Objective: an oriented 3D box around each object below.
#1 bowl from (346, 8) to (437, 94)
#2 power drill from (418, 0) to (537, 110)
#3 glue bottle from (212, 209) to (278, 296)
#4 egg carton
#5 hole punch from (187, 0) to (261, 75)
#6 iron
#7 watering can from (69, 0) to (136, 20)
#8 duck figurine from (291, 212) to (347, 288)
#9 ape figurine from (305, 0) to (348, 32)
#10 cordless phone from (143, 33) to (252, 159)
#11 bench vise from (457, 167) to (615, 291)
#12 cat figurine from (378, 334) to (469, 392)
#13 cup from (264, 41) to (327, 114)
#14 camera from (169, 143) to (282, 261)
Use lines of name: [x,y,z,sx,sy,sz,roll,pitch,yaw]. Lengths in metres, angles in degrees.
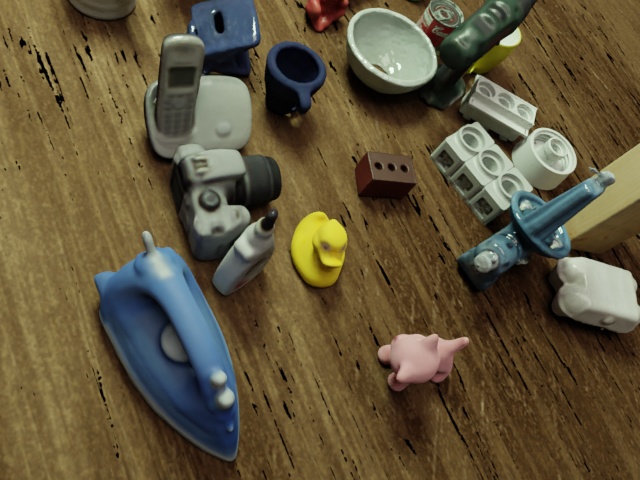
bowl: [0.111,-0.310,0.982,0.168,0.074,0.167,10,61,-18]
power drill: [0.259,-0.327,0.973,0.075,0.208,0.230,45,57,4]
glue bottle: [-0.080,0.008,0.683,0.037,0.173,0.078,45,57,5]
egg carton: [0.441,0.090,0.919,0.150,0.069,0.107,15,60,-15]
hole punch: [-0.148,-0.313,0.867,0.101,0.091,0.108,-3,66,-24]
iron: [-0.143,0.115,0.621,0.119,0.141,0.258,-26,77,-31]
watering can: [-0.294,-0.410,0.795,0.173,0.193,0.101,26,58,-8]
duck figurine: [0.007,0.003,0.773,0.078,0.086,0.104,2,64,-21]
ape figurine: [0.017,-0.419,0.989,0.078,0.092,0.076,-2,65,-23]
cordless phone: [-0.151,-0.192,0.748,0.148,0.185,0.094,-14,71,-28]
bench vise: [0.318,-0.008,0.828,0.121,0.219,0.208,40,57,1]
cat figurine: [0.133,0.148,0.732,0.128,0.117,0.067,-9,68,-26]
cup: [-0.043,-0.223,0.862,0.092,0.095,0.117,-5,67,-24]
camera: [-0.114,-0.064,0.748,0.137,0.100,0.143,-11,69,-27]
